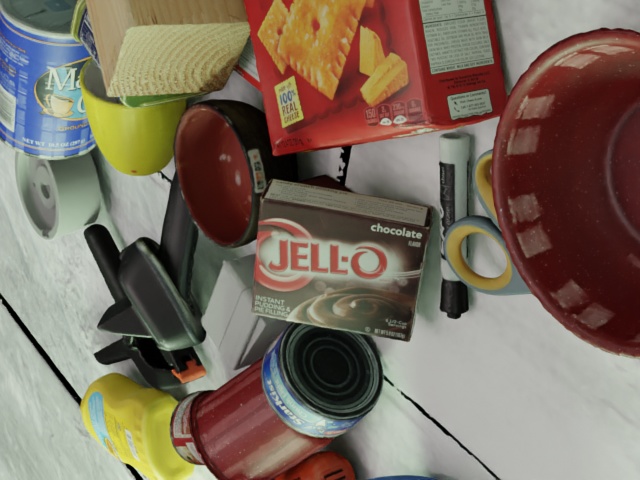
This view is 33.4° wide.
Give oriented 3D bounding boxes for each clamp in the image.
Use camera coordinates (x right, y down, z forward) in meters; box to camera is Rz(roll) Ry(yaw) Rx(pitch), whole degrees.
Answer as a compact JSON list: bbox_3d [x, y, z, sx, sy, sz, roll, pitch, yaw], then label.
[{"bbox_3d":[-0.181,0.080,1.065,0.210,0.036,0.164,22,123,50],"label":"clamp"}]

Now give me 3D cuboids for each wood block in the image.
[{"bbox_3d":[-0.124,-0.216,0.775,0.090,0.090,0.206,128,131,-58],"label":"wood block"}]

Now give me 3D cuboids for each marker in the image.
[{"bbox_3d":[0.085,-0.007,0.671,0.020,0.020,0.121,22,120,49],"label":"marker"}]

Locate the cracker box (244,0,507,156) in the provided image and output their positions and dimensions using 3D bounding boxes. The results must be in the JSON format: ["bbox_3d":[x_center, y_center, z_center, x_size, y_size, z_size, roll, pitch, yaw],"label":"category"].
[{"bbox_3d":[0.018,-0.166,0.653,0.164,0.071,0.214,-2,101,54],"label":"cracker box"}]

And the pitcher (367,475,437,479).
[{"bbox_3d":[0.072,0.293,0.733,0.145,0.149,0.243,-172,73,-69],"label":"pitcher"}]

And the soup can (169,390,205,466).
[{"bbox_3d":[-0.079,0.164,0.929,0.102,0.068,0.068,-14,92,55],"label":"soup can"}]

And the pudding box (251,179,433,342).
[{"bbox_3d":[0.013,0.013,0.710,0.113,0.039,0.090,9,121,4],"label":"pudding box"}]

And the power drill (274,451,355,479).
[{"bbox_3d":[-0.004,0.274,0.880,0.185,0.057,0.188,-40,72,57],"label":"power drill"}]

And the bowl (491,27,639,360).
[{"bbox_3d":[0.161,-0.026,0.525,0.162,0.055,0.162,26,124,47],"label":"bowl"}]

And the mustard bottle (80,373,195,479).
[{"bbox_3d":[-0.203,0.190,1.122,0.192,0.058,0.096,9,119,53],"label":"mustard bottle"}]

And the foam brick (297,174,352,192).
[{"bbox_3d":[-0.005,0.001,0.771,0.051,0.052,0.078,37,132,41],"label":"foam brick"}]

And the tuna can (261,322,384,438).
[{"bbox_3d":[0.003,0.097,0.771,0.086,0.085,0.034,61,142,17],"label":"tuna can"}]

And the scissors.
[{"bbox_3d":[0.138,0.039,0.609,0.096,0.016,0.202,-45,67,39],"label":"scissors"}]

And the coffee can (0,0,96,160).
[{"bbox_3d":[-0.252,-0.162,1.007,0.103,0.102,0.140,47,138,33],"label":"coffee can"}]

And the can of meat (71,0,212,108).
[{"bbox_3d":[-0.130,-0.155,0.842,0.084,0.101,0.058,54,141,23],"label":"can of meat"}]

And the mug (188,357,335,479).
[{"bbox_3d":[-0.036,0.133,0.827,0.082,0.117,0.093,-37,94,24],"label":"mug"}]

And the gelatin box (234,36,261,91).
[{"bbox_3d":[-0.045,-0.163,0.780,0.073,0.030,0.089,42,134,39],"label":"gelatin box"}]
